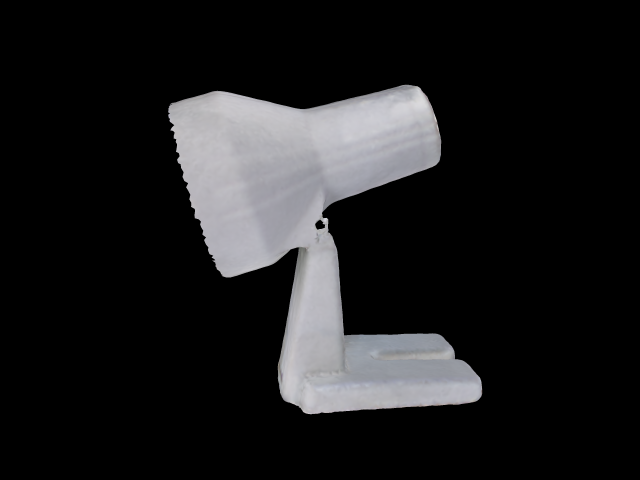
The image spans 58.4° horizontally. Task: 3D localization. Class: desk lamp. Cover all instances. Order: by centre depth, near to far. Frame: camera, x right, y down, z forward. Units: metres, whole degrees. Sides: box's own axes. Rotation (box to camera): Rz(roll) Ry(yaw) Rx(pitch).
[{"bbox_3d":[0.004,0.001,0.400,0.203,0.213,0.118,-1,11,-7],"label":"desk lamp"}]
